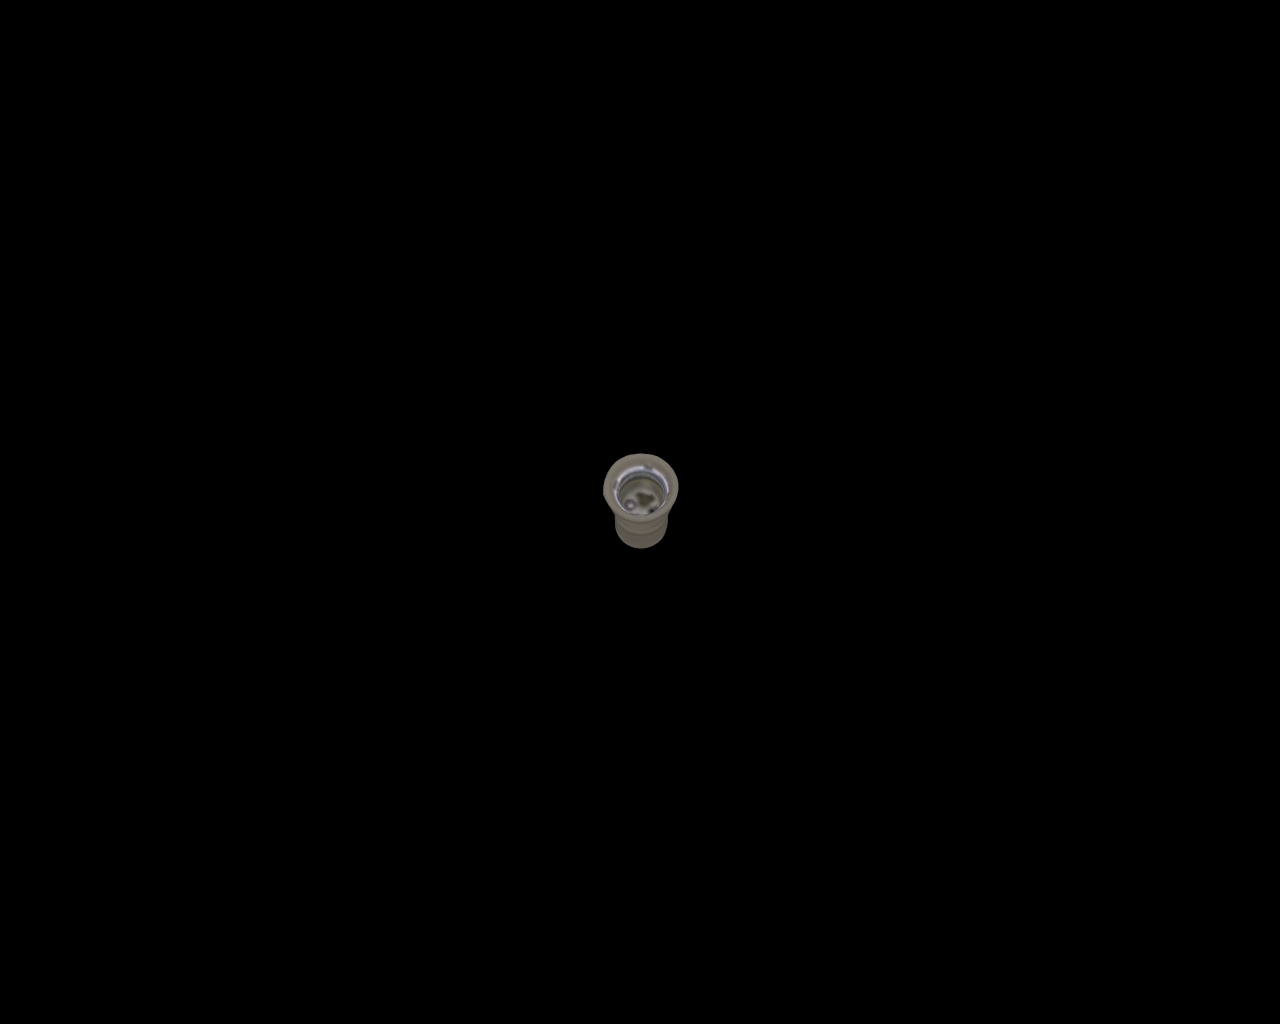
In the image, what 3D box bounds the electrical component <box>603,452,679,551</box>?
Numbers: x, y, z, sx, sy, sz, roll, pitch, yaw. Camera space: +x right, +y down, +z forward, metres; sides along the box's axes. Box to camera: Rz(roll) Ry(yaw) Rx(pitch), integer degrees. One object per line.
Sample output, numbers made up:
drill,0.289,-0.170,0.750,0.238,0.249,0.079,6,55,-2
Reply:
electrical component,0.001,-0.003,0.650,0.044,0.044,0.065,0,-23,0
